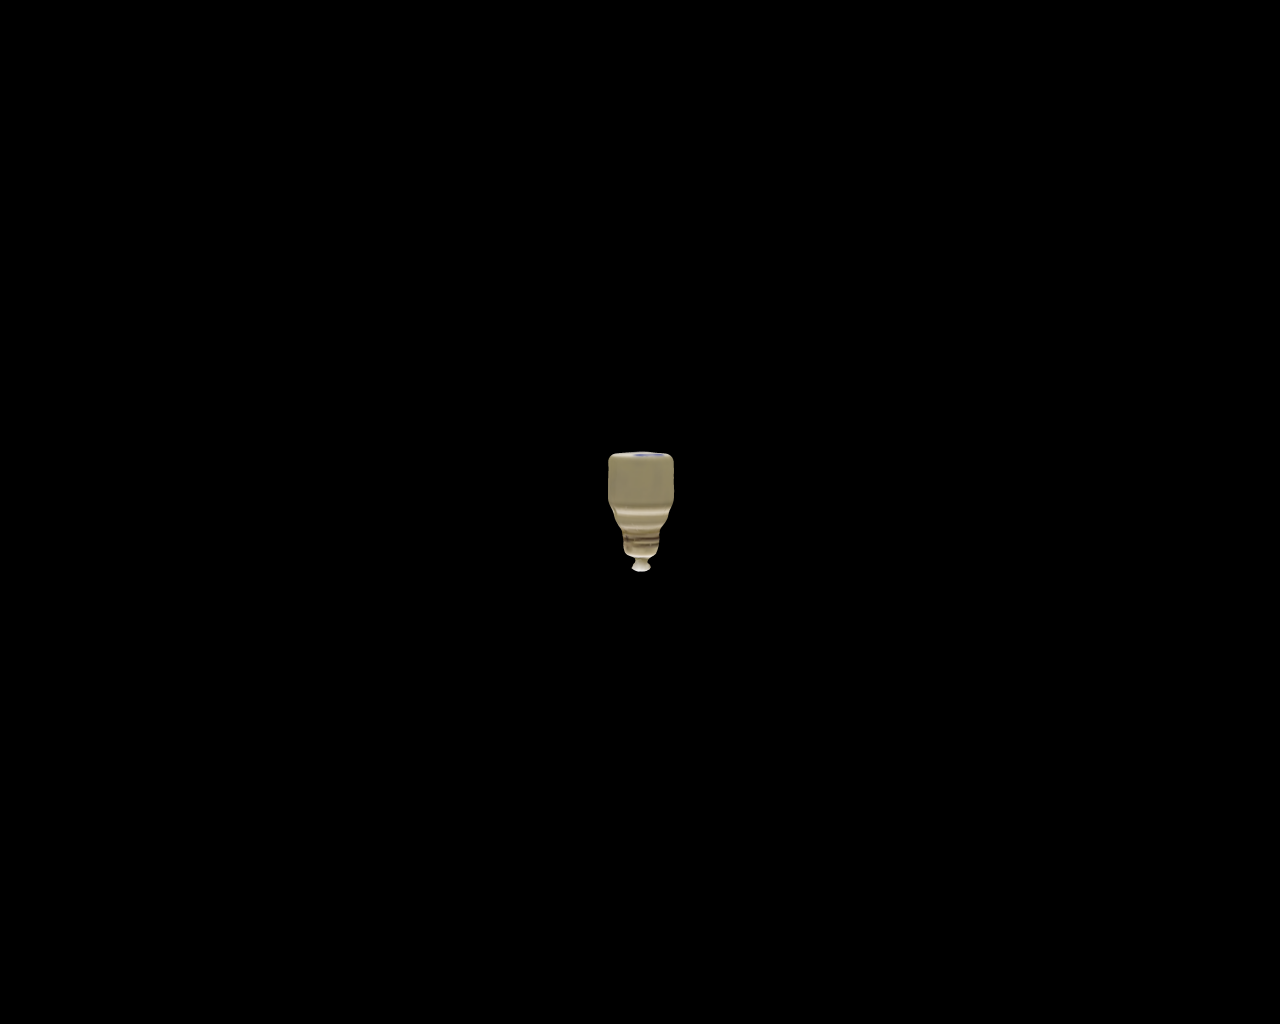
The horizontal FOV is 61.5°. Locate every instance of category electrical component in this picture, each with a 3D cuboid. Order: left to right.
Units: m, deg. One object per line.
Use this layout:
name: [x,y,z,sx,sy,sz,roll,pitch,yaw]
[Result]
electrical component: [0.001,-0.003,0.650,0.040,0.078,0.040,0,5,0]
